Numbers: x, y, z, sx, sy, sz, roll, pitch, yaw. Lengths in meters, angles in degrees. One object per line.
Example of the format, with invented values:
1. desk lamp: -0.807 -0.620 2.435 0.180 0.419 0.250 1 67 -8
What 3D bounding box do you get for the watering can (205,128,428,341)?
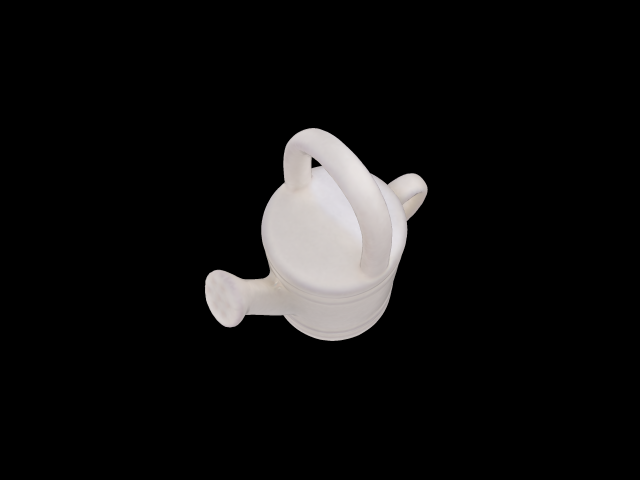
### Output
1. watering can: 0.005 0.003 0.399 0.100 0.194 0.173 30 68 13
